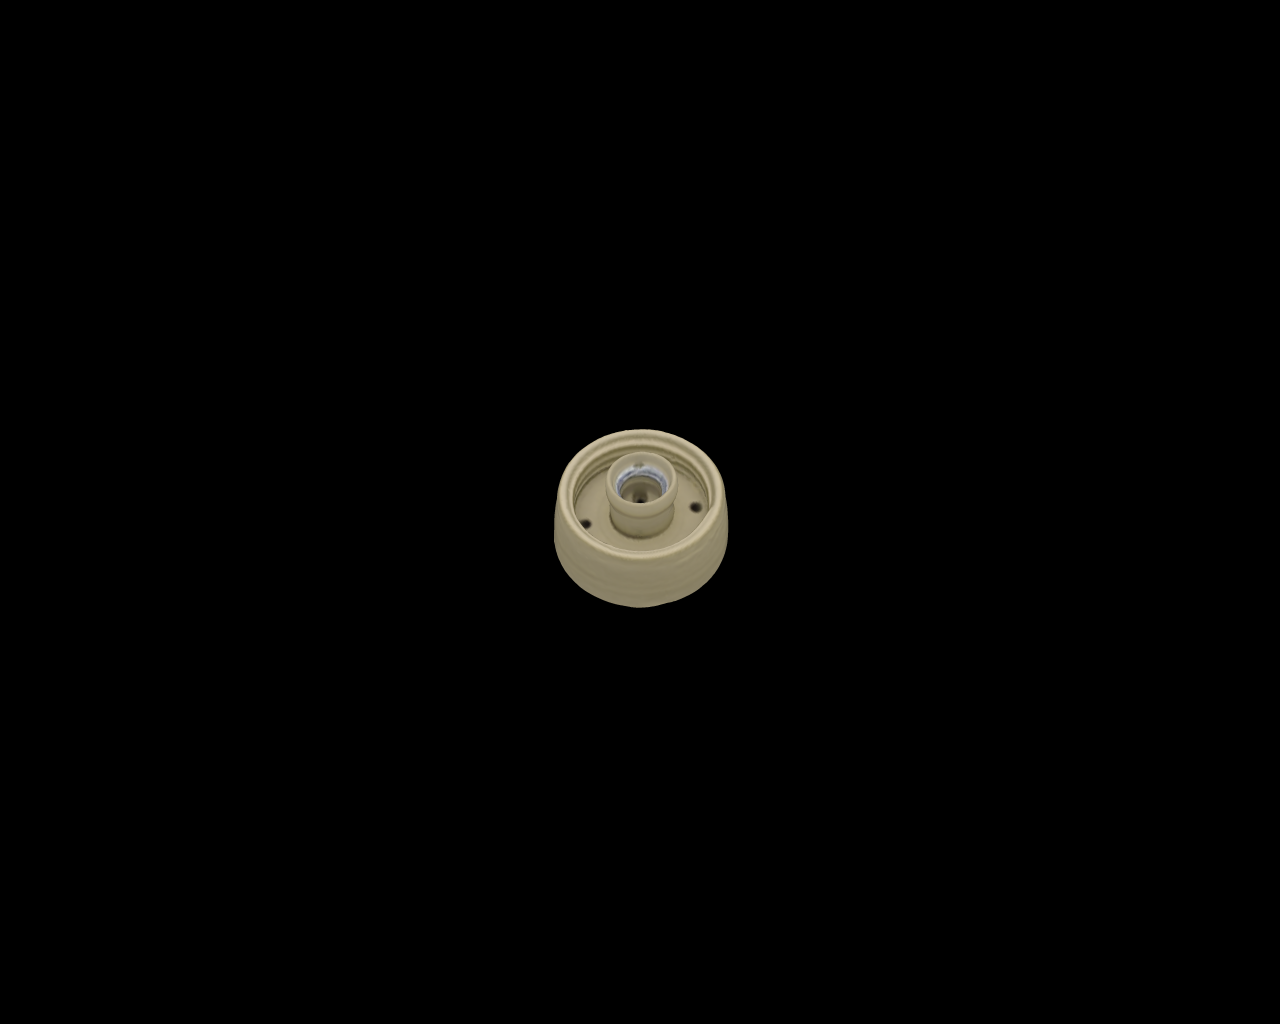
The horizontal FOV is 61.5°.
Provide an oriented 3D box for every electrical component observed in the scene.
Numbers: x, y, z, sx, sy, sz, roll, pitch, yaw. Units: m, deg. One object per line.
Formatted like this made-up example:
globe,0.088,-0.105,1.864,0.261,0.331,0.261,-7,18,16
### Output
electrical component,0.001,-0.003,0.650,0.108,0.108,0.060,0,-37,0
